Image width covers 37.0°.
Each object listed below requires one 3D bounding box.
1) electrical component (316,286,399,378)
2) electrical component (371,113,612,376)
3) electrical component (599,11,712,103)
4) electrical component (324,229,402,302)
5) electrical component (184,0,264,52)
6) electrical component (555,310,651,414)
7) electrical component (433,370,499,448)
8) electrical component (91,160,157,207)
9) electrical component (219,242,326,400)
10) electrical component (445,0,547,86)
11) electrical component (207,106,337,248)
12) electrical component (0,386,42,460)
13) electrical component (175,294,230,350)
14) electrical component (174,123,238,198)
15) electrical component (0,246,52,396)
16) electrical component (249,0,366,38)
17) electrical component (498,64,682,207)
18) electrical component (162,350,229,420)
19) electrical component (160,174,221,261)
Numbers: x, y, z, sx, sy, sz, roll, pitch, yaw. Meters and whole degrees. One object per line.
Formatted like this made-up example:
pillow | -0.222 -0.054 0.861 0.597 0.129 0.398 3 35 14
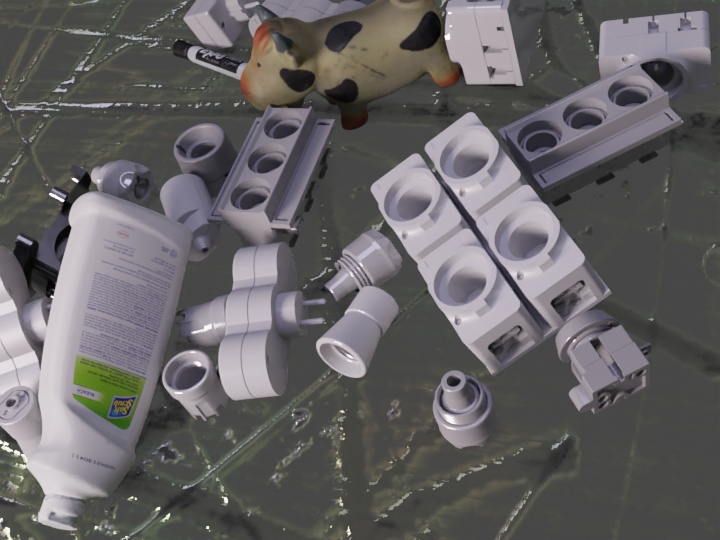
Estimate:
electrical component | 0.001 0.045 0.829 0.044 0.044 0.065 15 54 30
electrical component | 0.092 -0.027 0.824 0.105 0.060 0.186 -37 48 8
electrical component | 0.251 -0.179 0.915 0.089 0.050 0.055 -2 50 18
electrical component | 0.000 0.000 0.864 0.062 0.043 0.043 -39 50 -12
electrical component | -0.127 -0.277 1.122 0.076 0.047 0.083 -2 50 40
electrical component | 0.169 0.062 0.752 0.066 0.048 0.055 -27 56 -2
electrical component | 0.072 0.093 0.748 0.043 0.062 0.043 -10 49 12
electrical component | -0.227 -0.083 1.014 0.062 0.043 0.043 18 60 32
electrical component | -0.063 0.036 0.850 0.074 0.052 0.138 -8 50 14
electrical component | 0.128 -0.254 0.995 0.062 0.089 0.150 4 54 22
electrical component | -0.072 -0.078 0.940 0.079 0.063 0.121 5 54 23
electrical component | -0.257 0.120 0.842 0.044 0.065 0.044 -10 49 12
electrical component | -0.122 0.044 0.875 0.046 0.040 0.040 -14 49 15
electrical component | -0.141 -0.102 0.995 0.055 0.047 0.055 -10 50 12
electrical component | -0.266 0.045 0.871 0.074 0.138 0.052 -19 9 4
electrical component | -0.053 -0.228 1.064 0.138 0.052 0.073 15 58 29
electrical component | 0.186 -0.106 0.870 0.121 0.063 0.078 -26 48 -2
electrical component | -0.126 0.090 0.833 0.040 0.046 0.040 -10 50 12
electrical component | -0.147 -0.043 0.952 0.043 0.043 0.081 -26 49 -2
